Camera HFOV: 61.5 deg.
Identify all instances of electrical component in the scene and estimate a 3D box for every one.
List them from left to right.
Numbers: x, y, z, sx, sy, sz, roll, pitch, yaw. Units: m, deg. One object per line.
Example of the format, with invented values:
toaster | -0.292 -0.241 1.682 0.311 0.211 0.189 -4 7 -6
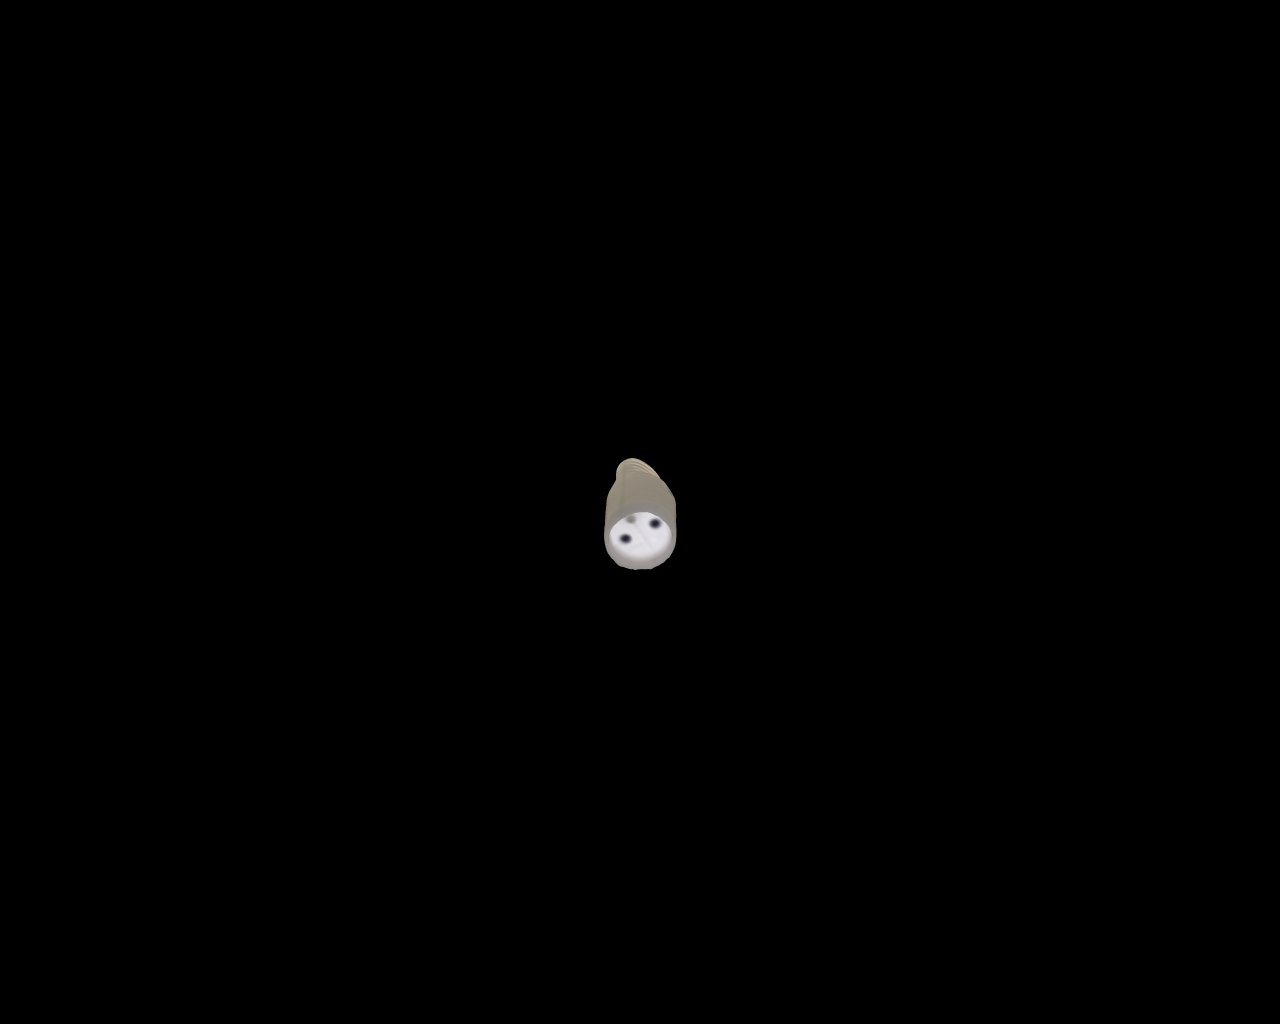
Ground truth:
electrical component | 0.001 -0.003 0.650 0.043 0.043 0.081 0 30 0
